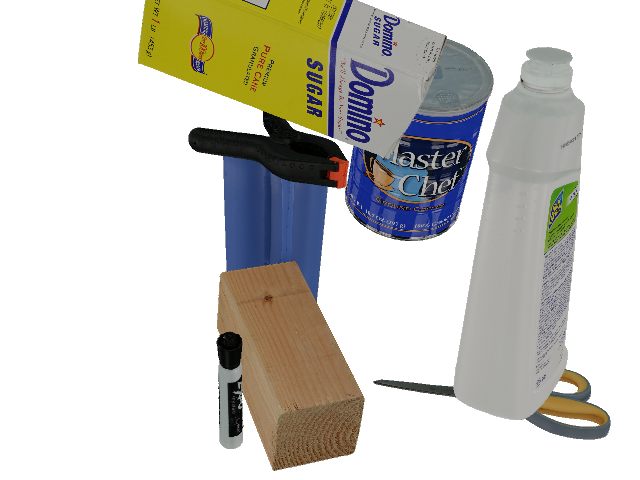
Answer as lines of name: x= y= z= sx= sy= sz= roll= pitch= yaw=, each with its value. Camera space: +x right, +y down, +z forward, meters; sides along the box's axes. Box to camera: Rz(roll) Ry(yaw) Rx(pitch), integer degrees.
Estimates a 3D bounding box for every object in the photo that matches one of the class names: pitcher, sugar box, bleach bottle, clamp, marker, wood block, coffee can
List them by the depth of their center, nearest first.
sugar box: x=-0.021 y=-0.117 z=0.658 sx=0.176 sy=0.048 sz=0.093 roll=23 pitch=-29 yaw=-2
bleach bottle: x=0.140 y=-0.007 z=0.714 sx=0.068 sy=0.251 sz=0.102 roll=16 pitch=33 yaw=24
marker: x=-0.068 y=0.114 z=0.809 sx=0.020 sy=0.121 sz=0.020 roll=2 pitch=42 yaw=-2
coffee can: x=0.079 y=-0.085 z=0.889 sx=0.102 sy=0.140 sz=0.103 roll=4 pitch=44 yaw=-4
clamp: x=-0.048 y=-0.091 z=1.070 sx=0.120 sy=0.039 sz=0.172 roll=-24 pitch=36 yaw=-32
wood block: x=-0.036 y=0.125 z=1.114 sx=0.090 sy=0.090 sz=0.206 roll=-9 pitch=42 yaw=-18
pitcher: x=-0.056 y=-0.002 z=1.298 sx=0.145 sy=0.243 sz=0.148 roll=12 pitch=16 yaw=37

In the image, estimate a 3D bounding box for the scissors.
scissors: x=0.155 y=0.128 z=0.939 sx=0.202 sy=0.016 sz=0.096 roll=15 pitch=28 yaw=12
